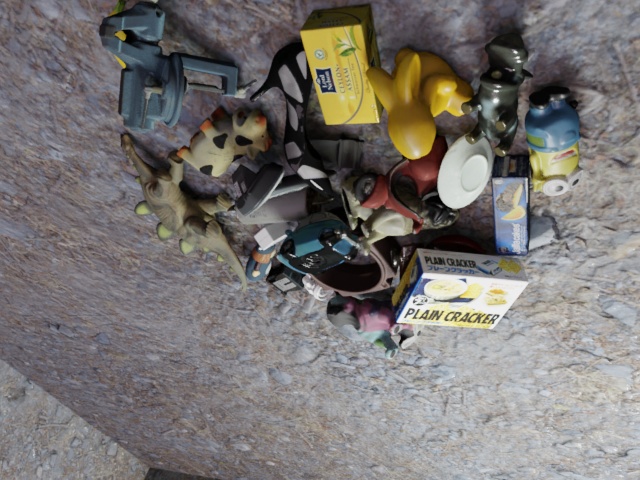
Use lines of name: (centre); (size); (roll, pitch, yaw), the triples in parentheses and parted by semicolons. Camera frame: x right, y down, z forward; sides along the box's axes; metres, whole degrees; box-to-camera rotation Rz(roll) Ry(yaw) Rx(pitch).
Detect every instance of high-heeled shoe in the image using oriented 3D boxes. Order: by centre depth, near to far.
high-heeled shoe: (-0.009, -0.200, 0.905); (0.145, 0.086, 0.248); (-32, 109, 19)

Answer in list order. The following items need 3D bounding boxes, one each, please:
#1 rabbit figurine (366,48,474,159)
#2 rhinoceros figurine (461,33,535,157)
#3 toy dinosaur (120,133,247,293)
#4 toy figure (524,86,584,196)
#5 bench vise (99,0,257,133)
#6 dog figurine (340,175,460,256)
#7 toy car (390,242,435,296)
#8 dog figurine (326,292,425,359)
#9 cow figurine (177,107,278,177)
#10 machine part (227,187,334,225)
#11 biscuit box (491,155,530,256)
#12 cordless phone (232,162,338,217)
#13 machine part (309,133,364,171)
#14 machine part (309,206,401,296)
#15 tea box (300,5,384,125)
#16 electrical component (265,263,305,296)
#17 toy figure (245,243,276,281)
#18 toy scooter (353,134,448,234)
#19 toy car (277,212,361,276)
rabbit figurine: (0.146, -0.202, 0.795); (0.122, 0.173, 0.162); (-9, 138, 35)
rhinoceros figurine: (0.267, -0.210, 0.788); (0.073, 0.112, 0.190); (32, 163, 29)
toy dinosaur: (-0.290, -0.046, 1.216); (0.199, 0.105, 0.470); (-16, 121, 45)
toy figure: (0.363, -0.152, 0.836); (0.082, 0.089, 0.179); (-9, 125, 24)
bench vise: (-0.233, -0.283, 0.882); (0.240, 0.223, 0.129); (1, -174, -30)
dog figurine: (0.149, -0.076, 1.021); (0.191, 0.172, 0.121); (-20, 163, -7)
toy car: (0.189, 0.070, 1.095); (0.089, 0.053, 0.201); (-6, 135, 6)
dog figurine: (0.124, 0.171, 1.296); (0.219, 0.191, 0.108); (30, 131, 35)
cow figurine: (-0.169, -0.183, 1.016); (0.127, 0.085, 0.195); (42, 134, -18)
machine part: (-0.087, -0.073, 1.112); (0.243, 0.079, 0.079); (-2, 136, 24)
biscuit box: (0.345, -0.056, 0.966); (0.059, 0.063, 0.202); (2, 137, 24)
cordless phone: (-0.069, -0.107, 1.029); (0.184, 0.088, 0.146); (-13, 180, -17)
machine part: (0.010, -0.168, 0.996); (0.139, 0.039, 0.084); (12, 146, 6)
machine part: (0.058, 0.030, 1.168); (0.202, 0.087, 0.200); (-16, 129, 34)
tea box: (0.042, -0.268, 0.841); (0.098, 0.068, 0.169); (1, 138, 22)
electrical component: (-0.067, 0.087, 1.317); (0.119, 0.048, 0.074); (-21, 127, 41)
toy figure: (-0.139, 0.038, 1.278); (0.058, 0.064, 0.154); (-5, 145, -28)
toy scooter: (0.160, -0.092, 0.915); (0.135, 0.184, 0.075); (53, -178, 5)
toy car: (-0.002, -0.003, 1.031); (0.162, 0.103, 0.109); (-25, 140, 35)
